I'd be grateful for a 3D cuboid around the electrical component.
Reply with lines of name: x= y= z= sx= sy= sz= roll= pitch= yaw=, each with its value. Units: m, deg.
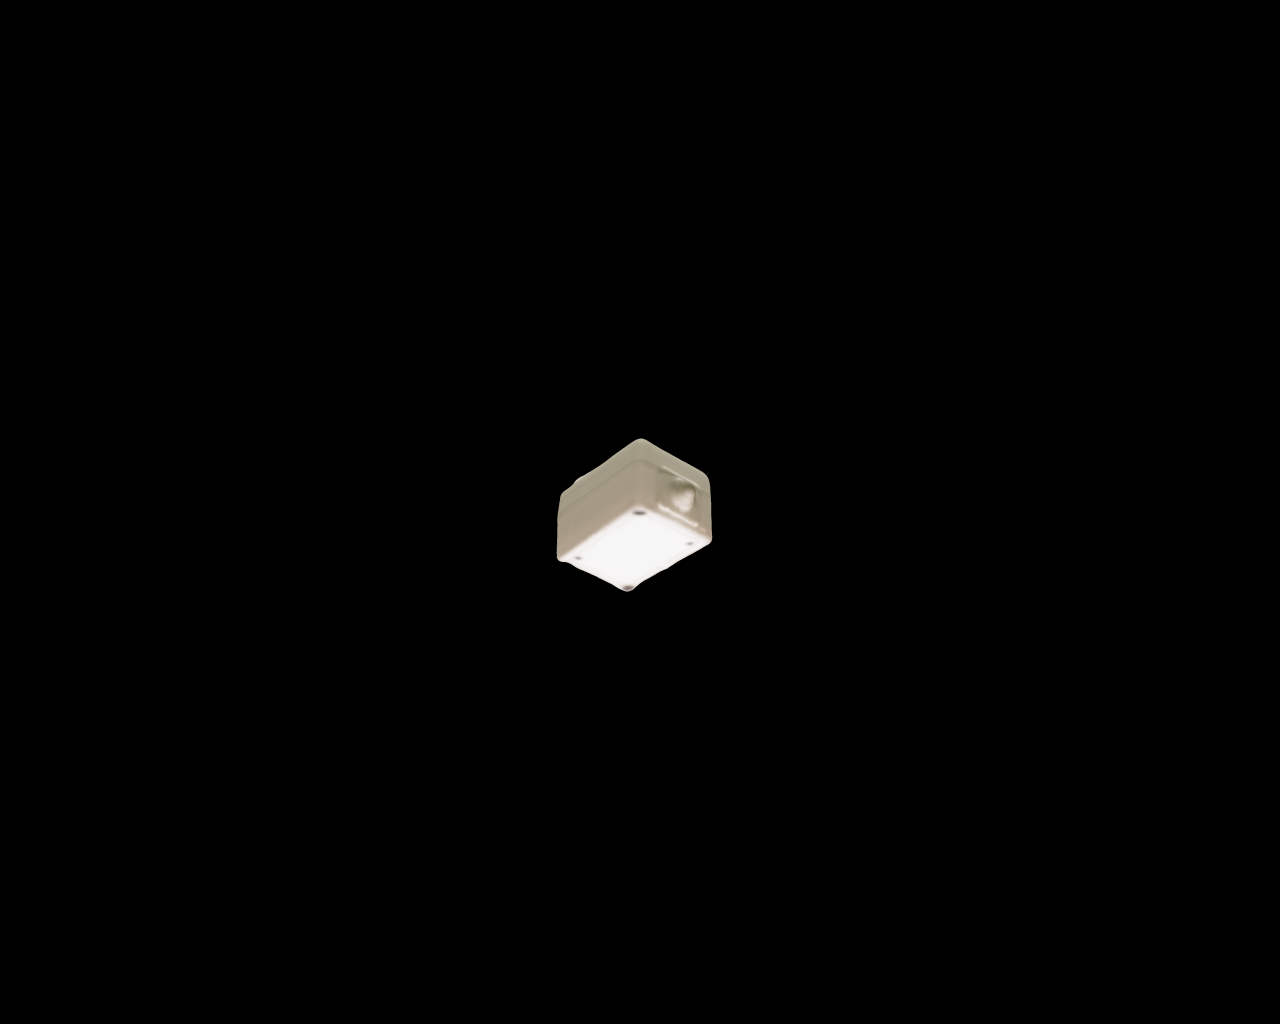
electrical component: x=0.001 y=-0.003 z=0.650 sx=0.061 sy=0.061 sz=0.096 roll=27 pitch=-44 yaw=-33
